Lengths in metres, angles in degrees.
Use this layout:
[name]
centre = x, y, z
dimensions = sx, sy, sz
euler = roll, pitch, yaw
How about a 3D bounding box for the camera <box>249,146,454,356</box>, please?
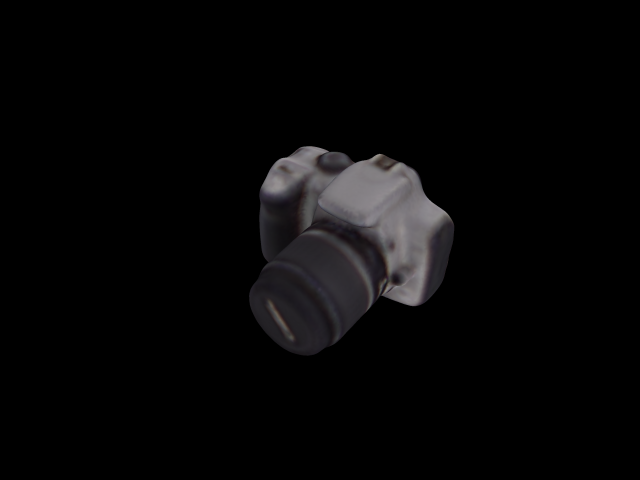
[camera]
centre = 0.004, 0.001, 0.400
dimensions = 0.142, 0.101, 0.137
euler = 27, 49, 26
